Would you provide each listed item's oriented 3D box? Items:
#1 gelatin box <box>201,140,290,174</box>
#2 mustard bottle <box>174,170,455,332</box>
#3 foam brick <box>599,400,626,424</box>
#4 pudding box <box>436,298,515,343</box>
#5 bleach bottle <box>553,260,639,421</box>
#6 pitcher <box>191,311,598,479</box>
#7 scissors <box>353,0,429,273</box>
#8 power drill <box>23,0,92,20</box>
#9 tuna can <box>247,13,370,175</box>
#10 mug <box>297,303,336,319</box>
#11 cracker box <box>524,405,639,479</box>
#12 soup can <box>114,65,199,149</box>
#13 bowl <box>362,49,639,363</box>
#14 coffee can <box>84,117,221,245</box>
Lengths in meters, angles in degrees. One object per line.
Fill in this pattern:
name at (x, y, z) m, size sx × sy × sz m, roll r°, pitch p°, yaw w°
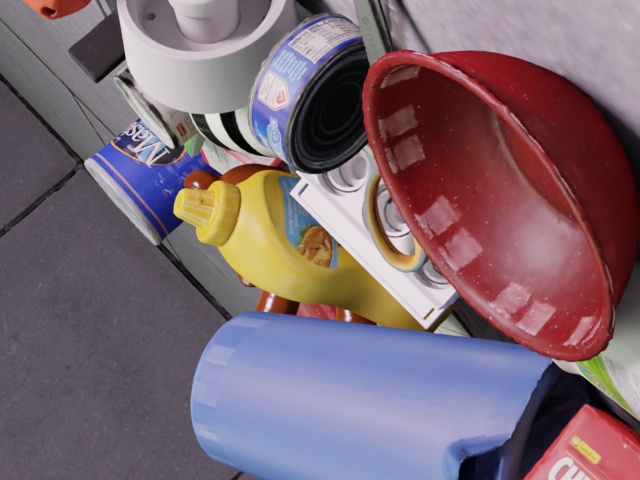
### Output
gelatin box at (-0.064, -0.070, 0.909) m, size 0.089 × 0.030 × 0.073 m, roll 35°, pitch 166°, yaw 19°
mustard bottle at (-0.005, 0.001, 0.703) m, size 0.191 × 0.058 × 0.096 m, roll 17°, pitch -138°, yaw -25°
foam brick at (0.176, 0.152, 0.754) m, size 0.051 × 0.052 × 0.078 m, roll 42°, pitch 141°, yaw 27°
pudding box at (0.107, 0.058, 0.801) m, size 0.113 × 0.039 × 0.090 m, roll 50°, pitch 167°, yaw -24°
bleach bottle at (0.160, 0.051, 0.500) m, size 0.102 × 0.068 × 0.251 m, roll 58°, pitch 169°, yaw -33°
pitcher at (0.047, 0.116, 0.677) m, size 0.243 × 0.144 × 0.149 m, roll 8°, pitch 137°, yaw 35°
scissors at (0.056, -0.060, 0.550) m, size 0.096 × 0.016 × 0.202 m, roll 19°, pitch 133°, yaw 27°
power drill at (-0.122, -0.201, 0.544) m, size 0.184 × 0.057 × 0.188 m, roll 42°, pitch 138°, yaw -1°
tuna can at (0.003, -0.079, 0.591) m, size 0.034 × 0.086 × 0.086 m, roll 39°, pitch 167°, yaw 30°
mug at (0.004, 0.042, 1.072) m, size 0.081 × 0.093 × 0.117 m, roll 55°, pitch -155°, yaw -11°
cracker box at (0.212, 0.174, 0.554) m, size 0.164 × 0.072 × 0.213 m, roll 42°, pitch -172°, yaw 35°
soup can at (-0.085, -0.121, 0.751) m, size 0.068 × 0.102 × 0.068 m, roll 47°, pitch 170°, yaw 11°
bowl at (0.089, -0.026, 0.479) m, size 0.162 × 0.055 × 0.162 m, roll 49°, pitch 162°, yaw 21°
coffee can at (-0.134, -0.078, 1.002) m, size 0.103 × 0.140 × 0.103 m, roll 46°, pitch 170°, yaw 11°
